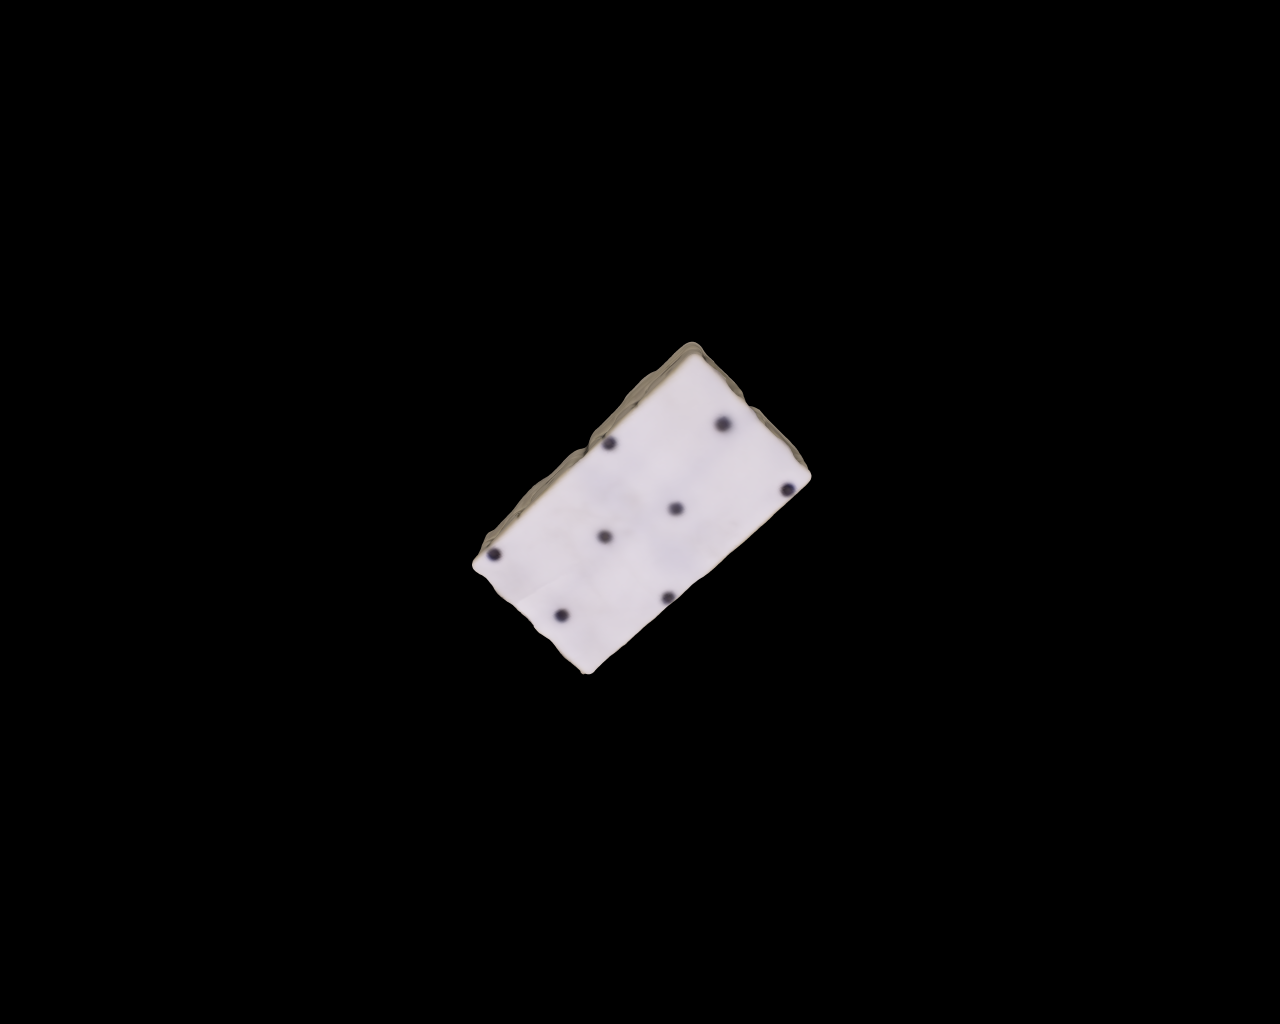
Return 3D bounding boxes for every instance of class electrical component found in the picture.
[{"bbox_3d":[0.001,-0.003,0.650,0.186,0.105,0.060,-43,12,11],"label":"electrical component"}]
